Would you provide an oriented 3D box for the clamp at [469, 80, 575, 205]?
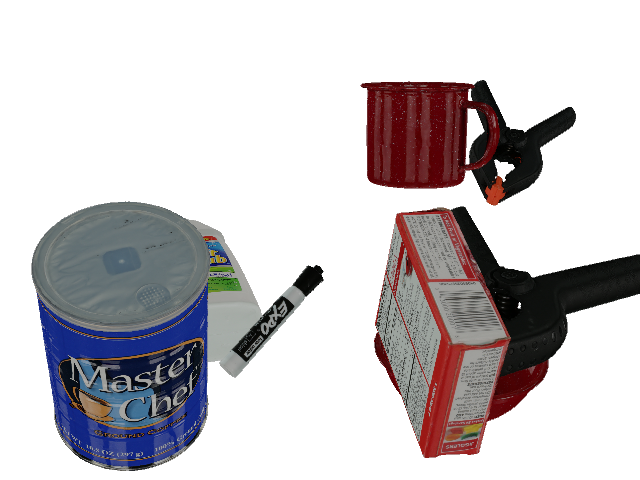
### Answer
[{"bbox_3d":[0.200,-0.111,1.169,0.120,0.039,0.171,21,49,17],"label":"clamp"}]

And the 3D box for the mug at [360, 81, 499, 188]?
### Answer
[{"bbox_3d":[0.090,-0.087,0.872,0.117,0.081,0.093,6,12,26],"label":"mug"}]

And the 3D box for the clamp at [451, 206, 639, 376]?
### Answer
[{"bbox_3d":[0.114,0.034,0.694,0.165,0.036,0.209,17,31,33],"label":"clamp"}]

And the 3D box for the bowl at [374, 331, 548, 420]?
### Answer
[{"bbox_3d":[0.129,0.124,1.002,0.162,0.055,0.162,3,27,-1],"label":"bowl"}]

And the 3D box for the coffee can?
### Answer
[{"bbox_3d":[-0.121,0.061,0.667,0.102,0.140,0.103,3,43,-3],"label":"coffee can"}]

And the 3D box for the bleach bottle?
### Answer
[{"bbox_3d":[-0.137,0.038,1.140,0.102,0.068,0.251,-5,26,-16],"label":"bleach bottle"}]

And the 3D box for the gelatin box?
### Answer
[{"bbox_3d":[0.053,0.040,0.482,0.030,0.073,0.089,-3,40,-12],"label":"gelatin box"}]

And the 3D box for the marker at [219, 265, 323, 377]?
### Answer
[{"bbox_3d":[-0.040,0.067,0.915,0.020,0.121,0.020,38,-17,14],"label":"marker"}]
